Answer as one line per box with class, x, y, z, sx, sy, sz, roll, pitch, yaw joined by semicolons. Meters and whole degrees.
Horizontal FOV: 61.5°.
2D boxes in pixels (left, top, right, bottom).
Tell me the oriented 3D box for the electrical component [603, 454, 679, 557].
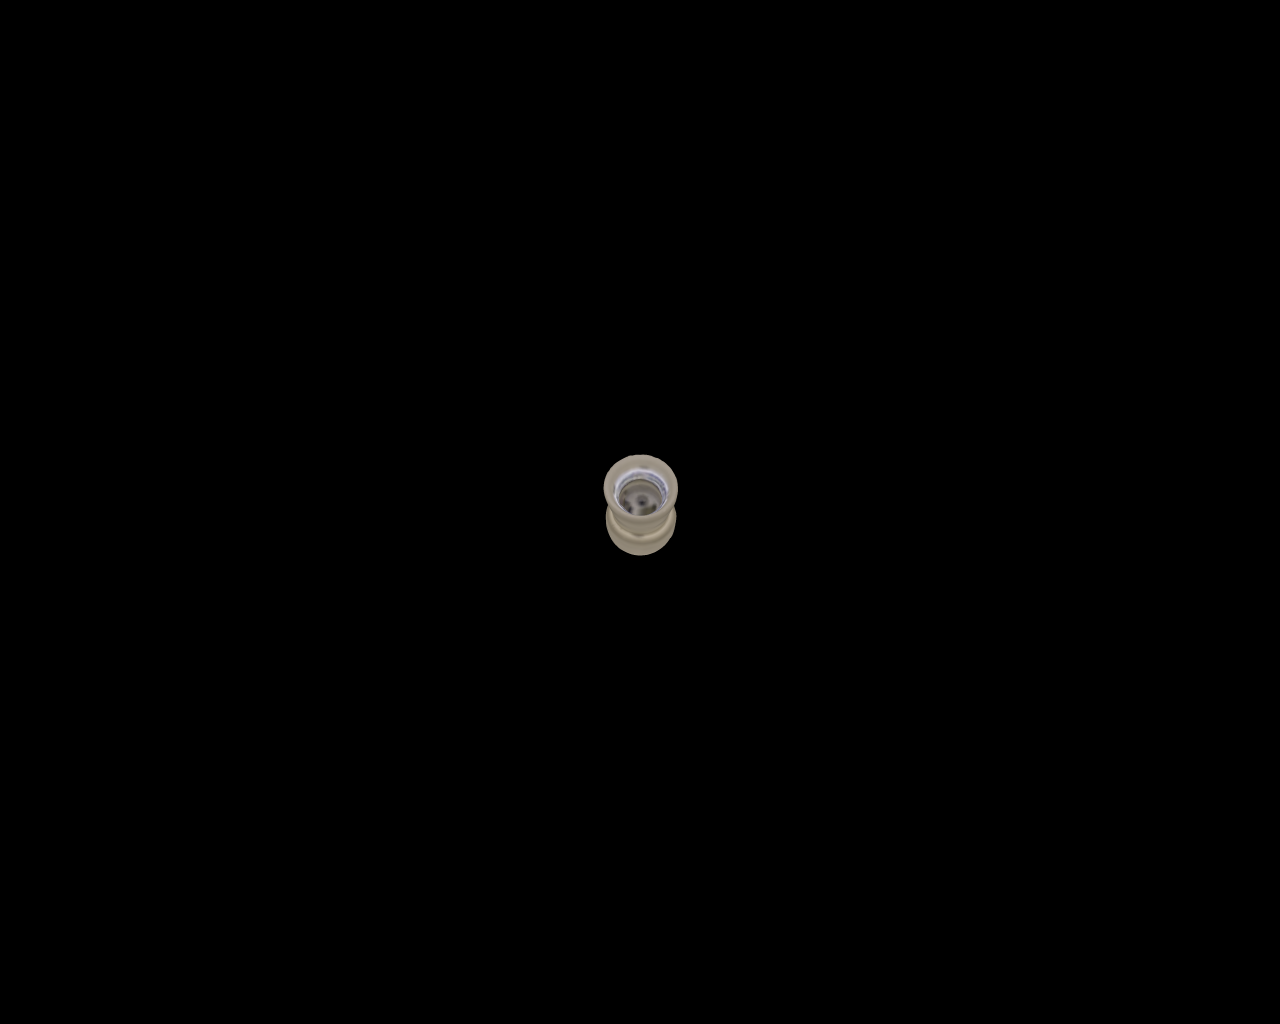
electrical component;0.001;-0.003;0.650;0.045;0.045;0.055;0;-28;0
